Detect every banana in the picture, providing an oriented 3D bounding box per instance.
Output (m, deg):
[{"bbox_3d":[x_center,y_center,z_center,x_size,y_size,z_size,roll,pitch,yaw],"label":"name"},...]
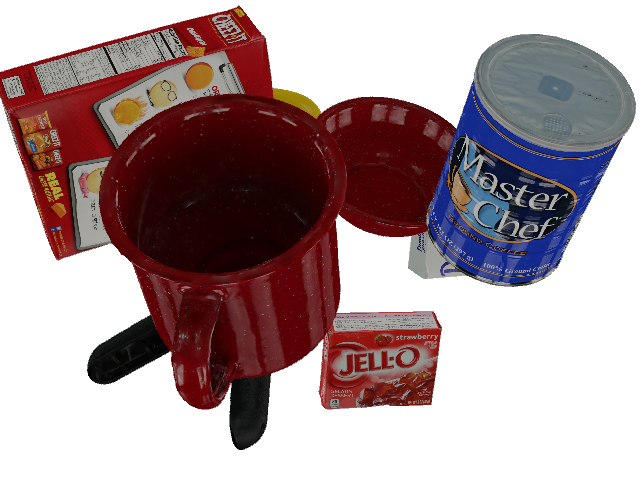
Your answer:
[{"bbox_3d":[-0.078,-0.147,1.210,0.198,0.037,0.069,8,42,17],"label":"banana"}]

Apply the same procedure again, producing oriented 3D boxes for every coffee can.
[{"bbox_3d":[0.136,-0.051,0.716,0.102,0.103,0.140,0,-40,-11],"label":"coffee can"}]

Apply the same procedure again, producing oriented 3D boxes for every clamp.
[{"bbox_3d":[-0.042,0.042,0.623,0.120,0.171,0.039,30,-24,28],"label":"clamp"}]

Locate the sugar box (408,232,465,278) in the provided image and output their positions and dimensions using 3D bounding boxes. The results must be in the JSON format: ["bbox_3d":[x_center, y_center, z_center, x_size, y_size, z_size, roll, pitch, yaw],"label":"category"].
[{"bbox_3d":[0.193,-0.008,1.259,0.176,0.093,0.048,-5,21,-25],"label":"sugar box"}]

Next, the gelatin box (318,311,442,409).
[{"bbox_3d":[0.045,0.093,0.830,0.089,0.073,0.030,-1,29,-8],"label":"gelatin box"}]

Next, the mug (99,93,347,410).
[{"bbox_3d":[-0.036,0.012,0.421,0.093,0.117,0.081,3,-37,7],"label":"mug"}]

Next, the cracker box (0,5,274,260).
[{"bbox_3d":[-0.147,-0.091,0.909,0.213,0.164,0.072,-19,44,-13],"label":"cracker box"}]

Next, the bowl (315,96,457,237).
[{"bbox_3d":[0.060,-0.056,0.966,0.162,0.162,0.055,0,-40,-14],"label":"bowl"}]
